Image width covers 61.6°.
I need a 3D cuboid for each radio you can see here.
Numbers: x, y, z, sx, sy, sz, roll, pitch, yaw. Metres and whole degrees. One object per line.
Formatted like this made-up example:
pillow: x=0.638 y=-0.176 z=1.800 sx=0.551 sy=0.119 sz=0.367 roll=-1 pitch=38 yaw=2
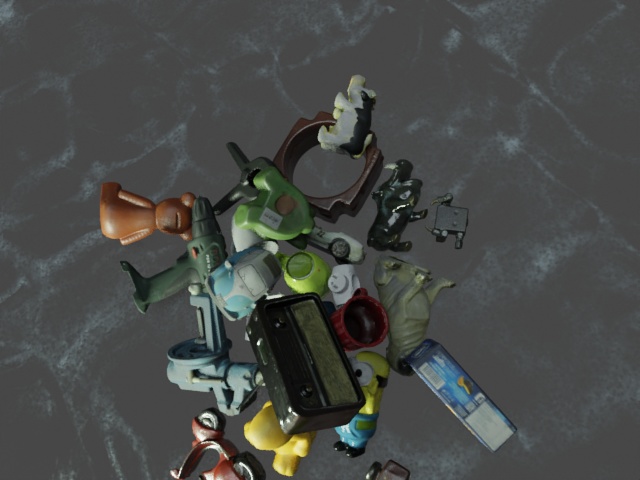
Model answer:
radio: x=-0.031 y=0.201 z=0.900 sx=0.131 sy=0.073 sz=0.230 roll=-3 pitch=47 yaw=-30

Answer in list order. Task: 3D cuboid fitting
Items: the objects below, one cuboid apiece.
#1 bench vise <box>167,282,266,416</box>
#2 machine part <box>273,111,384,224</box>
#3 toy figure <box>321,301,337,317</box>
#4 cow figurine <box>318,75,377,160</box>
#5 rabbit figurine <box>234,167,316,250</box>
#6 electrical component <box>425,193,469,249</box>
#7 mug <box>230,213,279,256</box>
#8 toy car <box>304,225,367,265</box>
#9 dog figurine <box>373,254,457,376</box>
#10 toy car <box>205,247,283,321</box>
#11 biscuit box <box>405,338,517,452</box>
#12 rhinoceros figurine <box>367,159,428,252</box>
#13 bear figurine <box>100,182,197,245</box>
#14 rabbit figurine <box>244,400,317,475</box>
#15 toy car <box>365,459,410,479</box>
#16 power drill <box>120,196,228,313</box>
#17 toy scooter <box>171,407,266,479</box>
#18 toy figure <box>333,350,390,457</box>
bench vise: x=-0.195 y=0.197 z=0.992 sx=0.224 sy=0.129 sz=0.240 roll=1 pitch=101 yaw=36
machine part: x=0.016 y=-0.150 z=1.117 sx=0.201 sy=0.087 sz=0.201 roll=26 pitch=76 yaw=18
toy figure: x=0.017 y=0.192 z=1.009 sx=0.064 sy=0.057 sz=0.154 roll=-7 pitch=68 yaw=-4
cow figurine: x=0.071 y=-0.243 z=1.057 sx=0.098 sy=0.068 sz=0.167 roll=24 pitch=80 yaw=12
rabbit figurine: x=-0.083 y=-0.053 z=0.999 sx=0.159 sy=0.170 sz=0.121 roll=21 pitch=80 yaw=-22
electrical component: x=0.250 y=-0.039 z=1.052 sx=0.078 sy=0.045 sz=0.102 roll=13 pitch=74 yaw=17
mug: x=-0.147 y=-0.005 z=1.109 sx=0.109 sy=0.080 sz=0.107 roll=-46 pitch=54 yaw=31
toy car: x=-0.002 y=-0.003 z=1.074 sx=0.202 sy=0.073 sz=0.056 roll=24 pitch=80 yaw=18
dog figurine: x=0.141 y=0.135 z=0.995 sx=0.172 sy=0.121 sz=0.190 roll=32 pitch=103 yaw=58
toy car: x=-0.120 y=0.067 z=0.977 sx=0.103 sy=0.161 sz=0.109 roll=-24 pitch=99 yaw=37
biscuit box: x=0.234 y=0.257 z=0.900 sx=0.059 sy=0.063 sz=0.202 roll=-43 pitch=94 yaw=-4
rhinoceros figurine: x=0.151 y=-0.066 z=1.065 sx=0.112 sy=0.073 sz=0.190 roll=14 pitch=82 yaw=40
bear figurine: x=-0.368 y=-0.060 z=1.158 sx=0.196 sy=0.120 sz=0.132 roll=-7 pitch=23 yaw=-17
rabbit figurine: x=-0.056 y=0.319 z=0.919 sx=0.162 sy=0.173 sz=0.122 roll=-39 pitch=64 yaw=1
toy car: x=0.093 y=0.470 z=0.900 sx=0.089 sy=0.053 sz=0.202 roll=22 pitch=80 yaw=28
power drill: x=-0.288 y=0.043 z=1.084 sx=0.207 sy=0.086 sz=0.232 roll=-19 pitch=83 yaw=-18
toy scooter: x=-0.192 y=0.409 z=0.967 sx=0.135 sy=0.075 sz=0.184 roll=-43 pitch=66 yaw=-6
toy figure: x=0.071 y=0.284 z=0.947 sx=0.082 sy=0.089 sz=0.180 roll=10 pitch=95 yaw=24
